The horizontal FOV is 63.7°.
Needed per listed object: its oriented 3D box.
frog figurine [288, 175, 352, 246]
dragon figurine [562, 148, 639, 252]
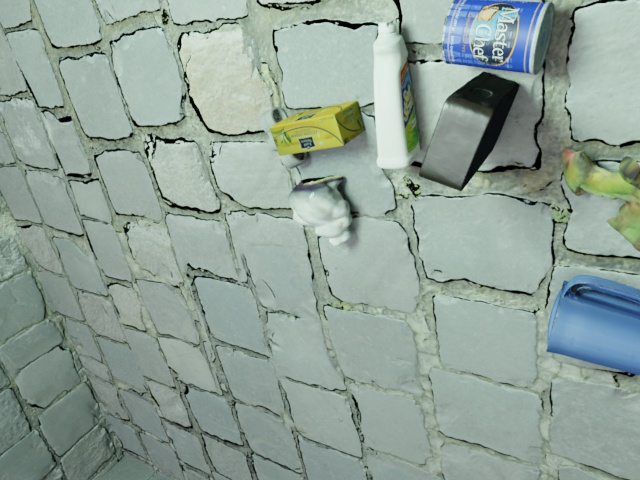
[{"bbox_3d":[0.003,-0.057,1.142,0.137,0.124,0.158,-9,100,19],"label":"frog figurine"},{"bbox_3d":[0.536,-0.032,0.742,0.415,0.123,0.238,39,170,25],"label":"dragon figurine"}]
